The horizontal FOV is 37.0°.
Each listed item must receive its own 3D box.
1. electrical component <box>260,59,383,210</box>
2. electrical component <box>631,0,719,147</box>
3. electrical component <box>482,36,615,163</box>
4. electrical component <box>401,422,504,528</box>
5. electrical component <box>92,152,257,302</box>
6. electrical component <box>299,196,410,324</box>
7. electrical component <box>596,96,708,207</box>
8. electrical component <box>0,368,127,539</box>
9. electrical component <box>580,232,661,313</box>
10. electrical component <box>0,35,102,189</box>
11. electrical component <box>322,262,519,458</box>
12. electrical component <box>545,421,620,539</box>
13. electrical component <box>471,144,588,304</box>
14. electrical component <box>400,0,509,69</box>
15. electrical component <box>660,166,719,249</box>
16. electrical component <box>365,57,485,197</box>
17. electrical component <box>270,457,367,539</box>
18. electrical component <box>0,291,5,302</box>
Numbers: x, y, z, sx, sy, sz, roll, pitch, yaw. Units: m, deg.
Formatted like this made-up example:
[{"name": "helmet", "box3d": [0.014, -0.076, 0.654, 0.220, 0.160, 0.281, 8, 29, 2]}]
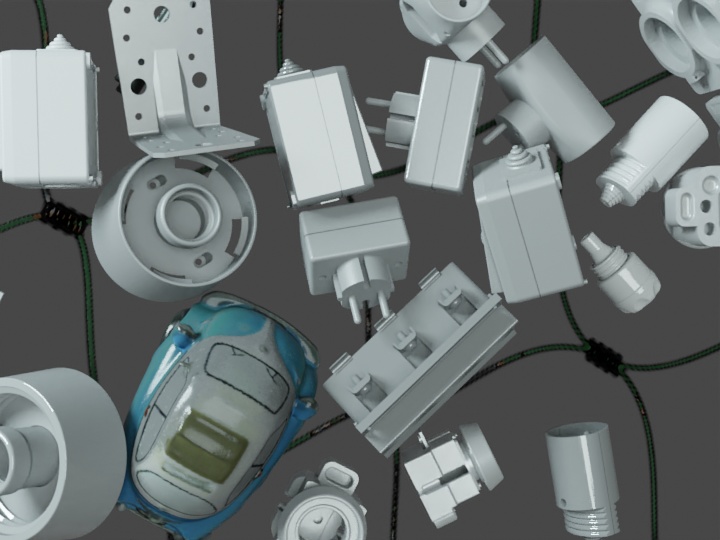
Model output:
[{"name": "electrical component", "box3d": [-0.027, -0.092, 0.700, 0.061, 0.062, 0.096, -14, 93, -7]}, {"name": "electrical component", "box3d": [0.266, -0.133, 0.717, 0.060, 0.105, 0.186, -37, 96, -5]}, {"name": "electrical component", "box3d": [0.119, -0.104, 0.729, 0.079, 0.043, 0.077, -41, 96, -5]}, {"name": "electrical component", "box3d": [0.063, 0.133, 0.727, 0.055, 0.048, 0.066, -26, 95, 1]}, {"name": "electrical component", "box3d": [-0.118, -0.030, 0.697, 0.099, 0.064, 0.099, 3, 83, -24]}, {"name": "electrical component", "box3d": [0.000, 0.000, 0.697, 0.066, 0.047, 0.076, -10, 60, -8]}, {"name": "electrical component", "box3d": [0.196, -0.075, 0.740, 0.043, 0.043, 0.081, 44, 86, -7]}, {"name": "electrical component", "box3d": [-0.204, 0.114, 0.656, 0.108, 0.060, 0.108, -2, 86, 28]}, {"name": "electrical component", "box3d": [0.177, -0.001, 0.744, 0.035, 0.035, 0.061, -44, 94, -5]}, {"name": "electrical component", "box3d": [-0.197, -0.100, 0.677, 0.061, 0.062, 0.096, -1, 91, -8]}, {"name": "electrical component", "box3d": [0.039, 0.058, 0.710, 0.121, 0.078, 0.063, -43, 75, -5]}, {"name": "electrical component", "box3d": [0.155, 0.149, 0.740, 0.043, 0.043, 0.081, -10, 93, -7]}, {"name": "electrical component", "box3d": [0.104, -0.035, 0.702, 0.061, 0.061, 0.096, -16, 115, 10]}, {"name": "electrical component", "box3d": [0.068, -0.163, 0.704, 0.043, 0.077, 0.079, -44, 97, -4]}, {"name": "electrical component", "box3d": [0.243, -0.043, 0.740, 0.078, 0.057, 0.058, -2, 92, -8]}, {"name": "electrical component", "box3d": [0.039, -0.097, 0.717, 0.076, 0.047, 0.083, 11, 91, 7]}, {"name": "electrical component", "box3d": [-0.027, 0.167, 0.709, 0.058, 0.057, 0.078, 28, 88, -7]}, {"name": "electrical component", "box3d": [-0.297, 0.024, 0.665, 0.121, 0.063, 0.078, 26, 88, -8]}]
